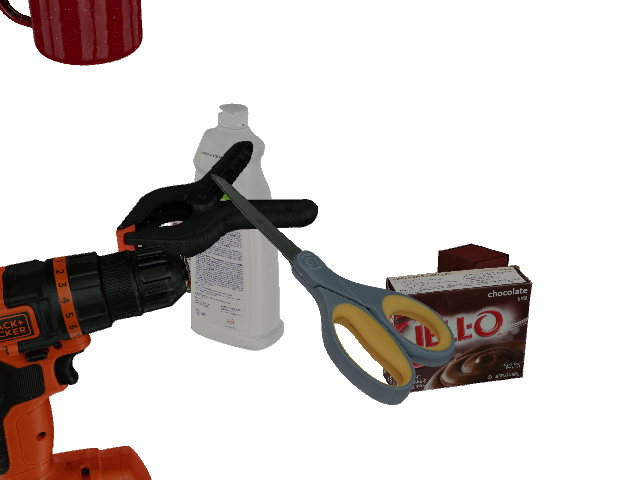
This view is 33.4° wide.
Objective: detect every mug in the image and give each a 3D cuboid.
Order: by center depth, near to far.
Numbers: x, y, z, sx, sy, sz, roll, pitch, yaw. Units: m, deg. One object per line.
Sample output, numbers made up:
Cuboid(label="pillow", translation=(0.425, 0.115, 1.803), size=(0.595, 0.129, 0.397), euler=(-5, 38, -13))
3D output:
Cuboid(label="mug", translation=(-0.187, -0.183, 0.793), size=(0.117, 0.081, 0.093), euler=(3, 34, 2))

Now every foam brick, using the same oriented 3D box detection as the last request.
Cuboid(label="foam brick", translation=(0.152, 0.048, 1.077), size=(0.051, 0.078, 0.053), euler=(-12, 20, -38))

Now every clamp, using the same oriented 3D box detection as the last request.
Cuboid(label="clamp", translation=(-0.101, -0.033, 0.927), size=(0.171, 0.039, 0.120), euler=(-16, 39, -21))

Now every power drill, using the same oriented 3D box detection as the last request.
Cuboid(label="power drill", translation=(-0.165, 0.098, 0.706), size=(0.184, 0.188, 0.057), euler=(-11, 25, -7))

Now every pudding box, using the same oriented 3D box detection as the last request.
Cuboid(label="pudding box", translation=(0.107, 0.070, 0.850), size=(0.113, 0.090, 0.039), euler=(-7, 29, -12))

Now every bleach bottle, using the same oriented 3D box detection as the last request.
Cuboid(label="bleach bottle", translation=(-0.086, -0.016, 1.118), size=(0.103, 0.251, 0.068), euler=(13, 23, 25))

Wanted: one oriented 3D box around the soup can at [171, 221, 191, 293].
Cuboid(label="soup can", translation=(-0.151, 0.006, 1.329), size=(0.068, 0.102, 0.068), euler=(-1, 25, 0))

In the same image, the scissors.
Cuboid(label="scissors", translation=(0.012, 0.021, 0.676), size=(0.096, 0.016, 0.202), euler=(-5, 46, -34))
